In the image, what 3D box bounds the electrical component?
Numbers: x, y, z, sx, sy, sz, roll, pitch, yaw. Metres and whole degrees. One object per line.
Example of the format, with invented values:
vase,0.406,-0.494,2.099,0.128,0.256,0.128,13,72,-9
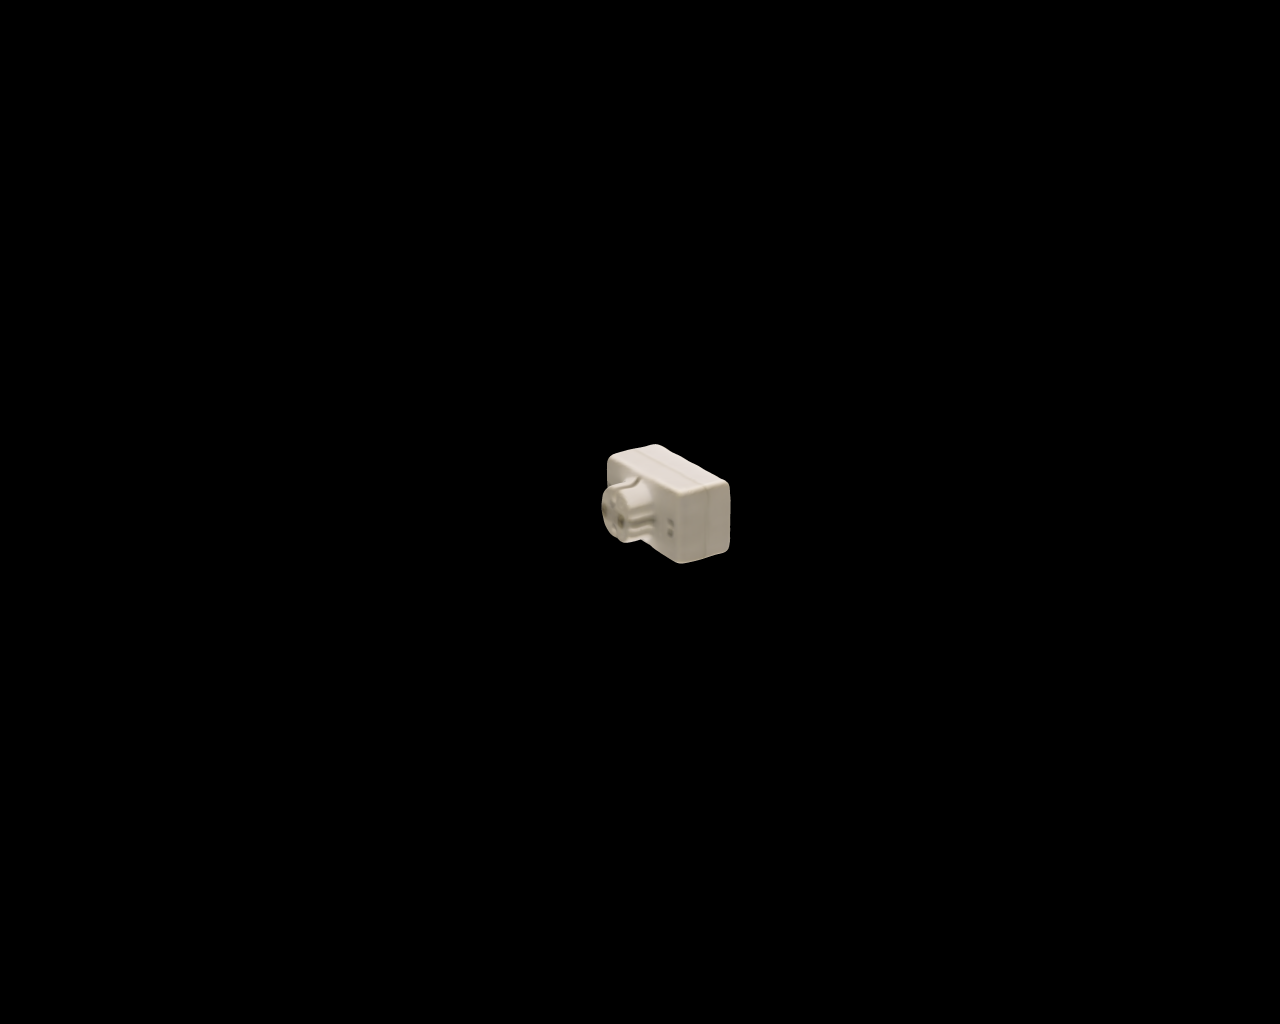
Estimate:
electrical component,0.001,-0.003,0.650,0.076,0.047,0.083,-13,26,-29
